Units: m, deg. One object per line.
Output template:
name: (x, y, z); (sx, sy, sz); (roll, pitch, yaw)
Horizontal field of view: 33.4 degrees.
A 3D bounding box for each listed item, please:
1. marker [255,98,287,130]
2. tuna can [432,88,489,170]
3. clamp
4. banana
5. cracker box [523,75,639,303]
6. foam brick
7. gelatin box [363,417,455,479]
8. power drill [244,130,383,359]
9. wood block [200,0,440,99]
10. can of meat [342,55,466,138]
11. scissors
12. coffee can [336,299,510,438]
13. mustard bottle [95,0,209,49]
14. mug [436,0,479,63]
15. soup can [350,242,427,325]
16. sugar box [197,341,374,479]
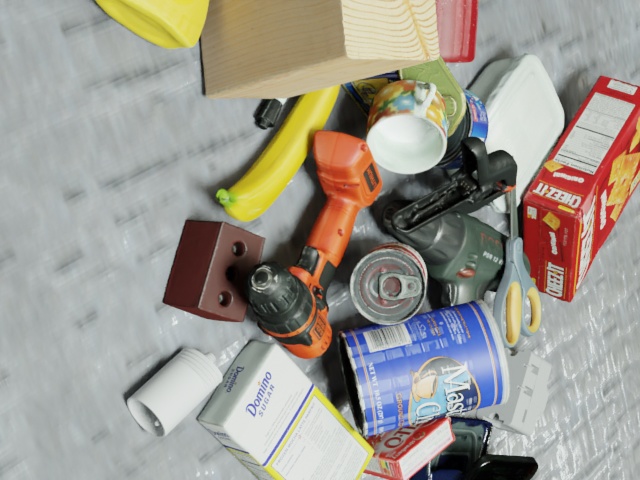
marker: (-0.028, -0.153, 0.977); (0.020, 0.020, 0.121); (40, 66, -39)
tuna can: (0.129, -0.115, 1.088); (0.033, 0.086, 0.086); (4, 91, -46)
clamp: (0.138, -0.048, 1.041); (0.039, 0.120, 0.171); (59, 23, 18)
banana: (-0.033, -0.078, 0.952); (0.037, 0.070, 0.197); (32, 56, 4)
cracker box: (0.311, -0.058, 1.244); (0.213, 0.072, 0.164); (-54, 151, -28)
foam brick: (-0.090, 0.027, 0.908); (0.052, 0.051, 0.078); (23, 78, -43)
gelatin box: (0.080, 0.204, 1.075); (0.089, 0.073, 0.030); (-31, 113, -38)
power drill: (-0.006, 0.001, 0.945); (0.184, 0.057, 0.187); (64, 45, -67)
wood block: (-0.008, -0.171, 0.853); (0.090, 0.207, 0.091); (-5, 91, -35)
can of meat: (0.080, -0.146, 1.038); (0.102, 0.084, 0.057); (50, 60, -35)
scissors: (0.217, 0.018, 1.146); (0.096, 0.016, 0.202); (21, 74, -49)
coffee can: (0.095, 0.120, 1.006); (0.140, 0.103, 0.103); (-12, 105, -6)
mustard bottle: (-0.112, -0.258, 0.859); (0.096, 0.058, 0.191); (30, 72, -44)
mug: (0.104, -0.219, 1.063); (0.117, 0.093, 0.081); (-1, 101, -13)
soup can: (0.066, 0.038, 0.994); (0.102, 0.068, 0.068); (-31, 121, -82)
sugar box: (-0.028, 0.181, 0.988); (0.176, 0.048, 0.093); (50, 60, -30)
